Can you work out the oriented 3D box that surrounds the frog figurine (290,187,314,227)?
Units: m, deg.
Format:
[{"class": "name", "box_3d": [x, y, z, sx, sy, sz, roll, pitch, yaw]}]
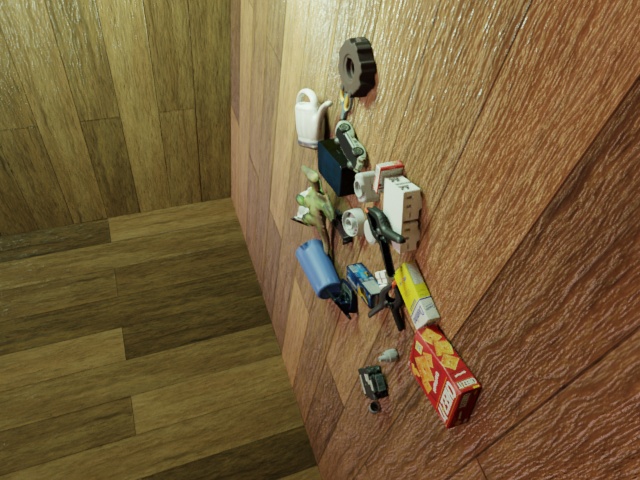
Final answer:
[{"class": "frog figurine", "box_3d": [-0.045, -0.143, 2.210, 0.137, 0.122, 0.160, 155, 139, -80]}]

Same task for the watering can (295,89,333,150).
[{"class": "watering can", "box_3d": [-0.024, -0.440, 1.907, 0.352, 0.104, 0.220, -134, 36, -61]}]

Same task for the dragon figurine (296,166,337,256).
[{"class": "dragon figurine", "box_3d": [0.006, -0.099, 1.974, 0.245, 0.122, 0.405, -139, 28, -71]}]
